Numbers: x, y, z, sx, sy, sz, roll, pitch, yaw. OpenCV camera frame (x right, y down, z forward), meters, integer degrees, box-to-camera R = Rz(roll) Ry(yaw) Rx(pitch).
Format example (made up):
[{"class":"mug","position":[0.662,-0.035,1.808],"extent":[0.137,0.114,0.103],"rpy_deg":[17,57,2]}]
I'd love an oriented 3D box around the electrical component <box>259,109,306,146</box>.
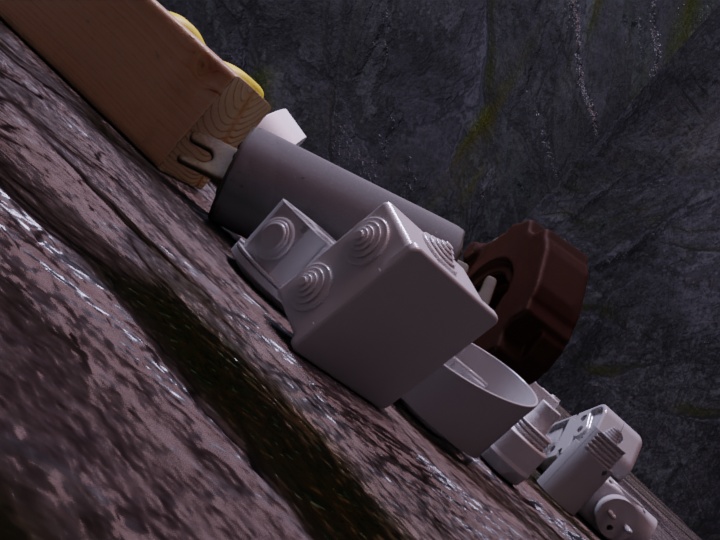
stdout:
[{"class":"electrical component","position":[-0.103,-0.116,1.033],"extent":[0.064,0.099,0.099],"rpy_deg":[48,3,-4]}]

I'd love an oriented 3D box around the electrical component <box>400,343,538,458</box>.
[{"class":"electrical component","position":[0.063,0.076,0.718],"extent":[0.099,0.064,0.099],"rpy_deg":[42,3,-3]}]

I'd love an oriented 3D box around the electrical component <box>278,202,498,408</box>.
[{"class":"electrical component","position":[0.014,0.020,0.605],"extent":[0.100,0.100,0.048],"rpy_deg":[39,18,-42]}]

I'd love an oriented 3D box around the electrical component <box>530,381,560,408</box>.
[{"class":"electrical component","position":[0.142,0.126,1.078],"extent":[0.062,0.061,0.096],"rpy_deg":[41,-4,-18]}]

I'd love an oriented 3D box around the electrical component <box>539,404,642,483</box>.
[{"class":"electrical component","position":[0.221,0.176,1.035],"extent":[0.059,0.053,0.095],"rpy_deg":[42,-36,-8]}]

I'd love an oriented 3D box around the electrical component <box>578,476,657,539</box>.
[{"class":"electrical component","position":[0.226,0.217,0.959],"extent":[0.077,0.044,0.079],"rpy_deg":[42,3,1]}]

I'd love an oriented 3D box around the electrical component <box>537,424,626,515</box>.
[{"class":"electrical component","position":[0.197,0.169,0.936],"extent":[0.043,0.081,0.043],"rpy_deg":[42,3,-3]}]

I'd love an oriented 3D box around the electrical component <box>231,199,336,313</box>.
[{"class":"electrical component","position":[-0.038,-0.002,0.681],"extent":[0.080,0.051,0.080],"rpy_deg":[42,4,-3]}]

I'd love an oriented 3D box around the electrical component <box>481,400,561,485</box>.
[{"class":"electrical component","position":[0.121,0.124,0.794],"extent":[0.043,0.062,0.043],"rpy_deg":[42,4,-3]}]
